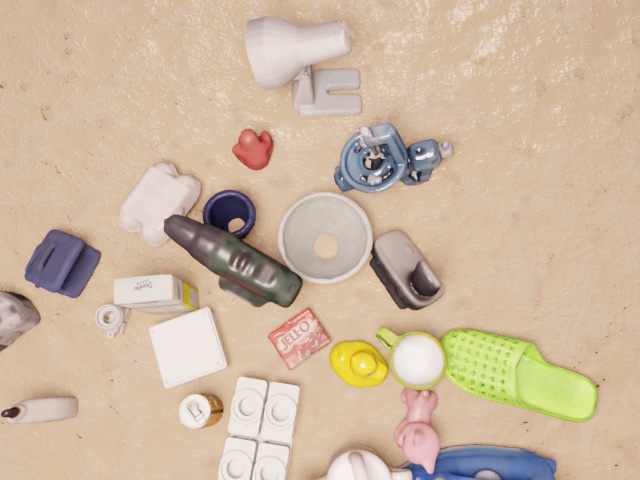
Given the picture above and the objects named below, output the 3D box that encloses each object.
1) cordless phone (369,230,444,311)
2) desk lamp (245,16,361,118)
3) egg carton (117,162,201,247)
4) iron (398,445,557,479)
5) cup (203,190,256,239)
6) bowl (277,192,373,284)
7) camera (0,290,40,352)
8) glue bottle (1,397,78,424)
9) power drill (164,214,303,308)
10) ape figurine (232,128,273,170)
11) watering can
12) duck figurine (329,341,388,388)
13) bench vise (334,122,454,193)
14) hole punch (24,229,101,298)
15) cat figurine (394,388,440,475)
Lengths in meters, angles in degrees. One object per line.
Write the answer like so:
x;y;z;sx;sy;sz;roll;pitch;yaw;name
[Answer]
0.152;0.040;0.956;0.094;0.185;0.147;-36;78;-9;cordless phone
-0.023;-0.318;1.038;0.203;0.213;0.118;-3;75;0;desk lamp
-0.292;-0.066;1.045;0.107;0.069;0.150;29;77;8;egg carton
0.251;0.383;0.886;0.258;0.141;0.119;4;75;2;iron
-0.156;-0.020;1.020;0.091;0.095;0.118;3;75;1;cup
0.009;0.004;1.023;0.167;0.075;0.167;0;75;0;bowl
-0.587;0.124;0.979;0.143;0.101;0.136;-35;78;-9;camera
-0.452;0.271;0.902;0.078;0.173;0.037;-10;75;-2;glue bottle
-0.135;0.046;0.943;0.229;0.208;0.076;26;77;7;power drill
-0.126;-0.176;1.063;0.078;0.092;0.076;-8;75;-2;ape figurine
0.051;0.371;0.863;0.173;0.194;0.101;-29;77;-7;watering can
0.066;0.207;0.963;0.104;0.086;0.077;23;76;6;duck figurine
0.126;-0.162;0.992;0.207;0.220;0.121;-27;76;-7;bench vise
-0.462;0.040;1.006;0.101;0.091;0.109;22;76;6;hole punch
0.161;0.302;0.920;0.067;0.118;0.128;10;75;3;cat figurine
